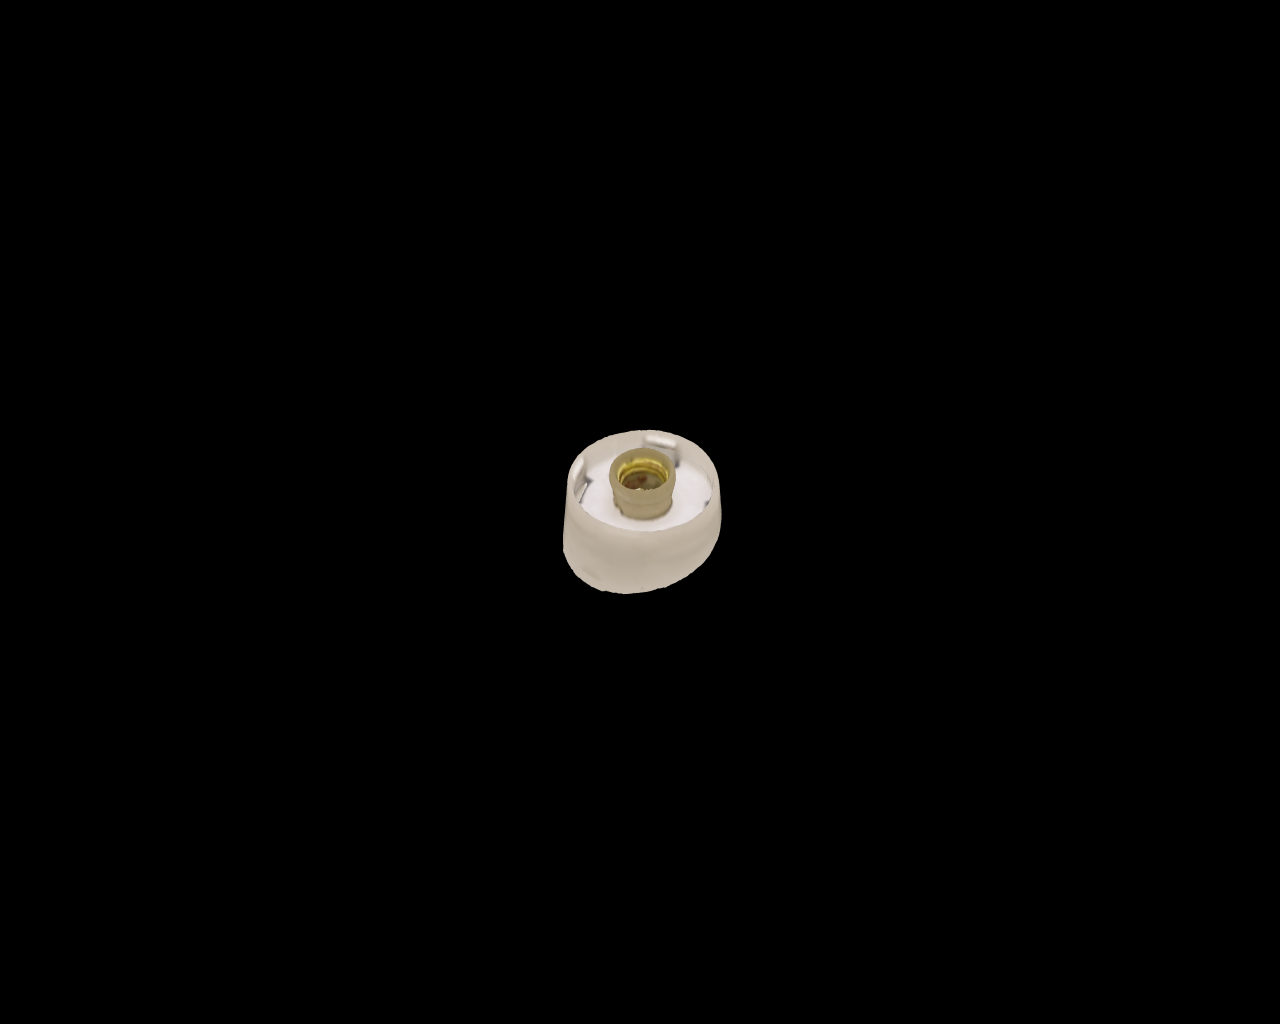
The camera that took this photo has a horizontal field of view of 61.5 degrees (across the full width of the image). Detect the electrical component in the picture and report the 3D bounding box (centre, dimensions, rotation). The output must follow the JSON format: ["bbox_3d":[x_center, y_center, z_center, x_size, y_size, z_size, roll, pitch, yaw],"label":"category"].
[{"bbox_3d":[0.001,-0.003,0.650,0.099,0.064,0.099,0,45,0],"label":"electrical component"}]
